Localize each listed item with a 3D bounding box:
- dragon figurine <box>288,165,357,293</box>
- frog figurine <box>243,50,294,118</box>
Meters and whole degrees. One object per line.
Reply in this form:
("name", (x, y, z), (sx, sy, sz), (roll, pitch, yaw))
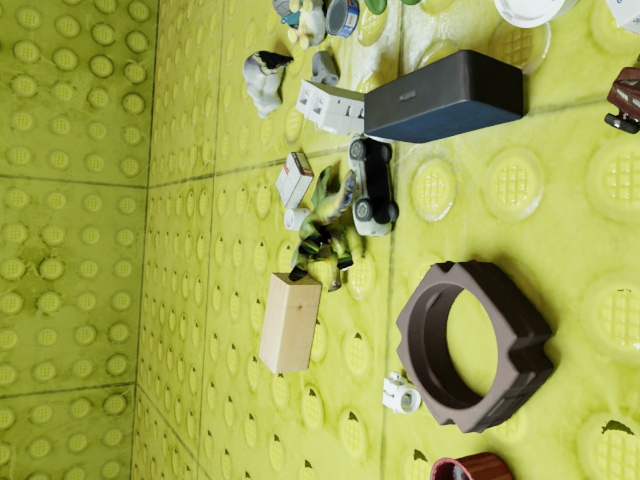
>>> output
("dragon figurine", (0.003, -0.052, 1.041), (0.401, 0.122, 0.249), (112, 160, -43))
("frog figurine", (-0.148, -0.410, 1.356), (0.156, 0.122, 0.141), (115, 176, -46))
